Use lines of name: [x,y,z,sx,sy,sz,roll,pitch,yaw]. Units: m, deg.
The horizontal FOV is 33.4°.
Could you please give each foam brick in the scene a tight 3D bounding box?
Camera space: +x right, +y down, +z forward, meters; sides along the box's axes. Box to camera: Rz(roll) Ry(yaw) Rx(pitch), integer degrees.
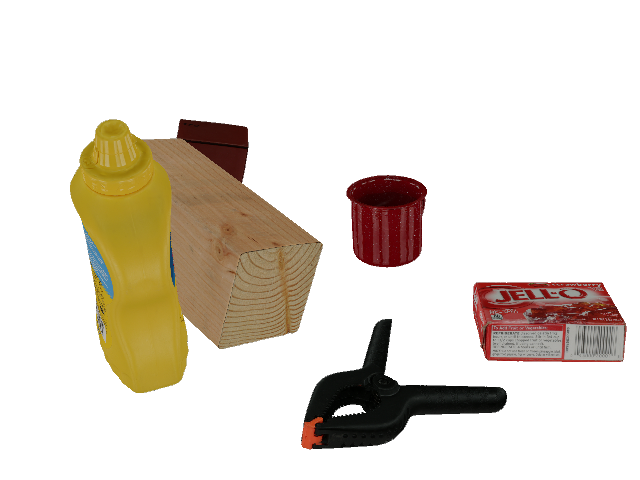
foam brick: [-0.119,-0.095,1.164,0.078,0.051,0.053,6,30,-6]

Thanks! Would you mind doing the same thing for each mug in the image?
mug: [0.085,-0.026,1.257,0.093,0.081,0.117,17,33,34]

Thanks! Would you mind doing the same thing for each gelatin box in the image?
gelatin box: [0.146,0.051,0.695,0.089,0.030,0.073,0,18,3]

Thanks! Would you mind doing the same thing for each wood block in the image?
wood block: [-0.105,-0.005,0.926,0.090,0.091,0.206,-8,34,-43]

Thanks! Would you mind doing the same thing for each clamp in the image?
clamp: [0.068,0.151,1.019,0.165,0.036,0.209,25,33,30]

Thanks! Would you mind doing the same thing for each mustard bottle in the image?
mustard bottle: [-0.118,0.003,0.659,0.058,0.096,0.192,-13,-41,-13]
